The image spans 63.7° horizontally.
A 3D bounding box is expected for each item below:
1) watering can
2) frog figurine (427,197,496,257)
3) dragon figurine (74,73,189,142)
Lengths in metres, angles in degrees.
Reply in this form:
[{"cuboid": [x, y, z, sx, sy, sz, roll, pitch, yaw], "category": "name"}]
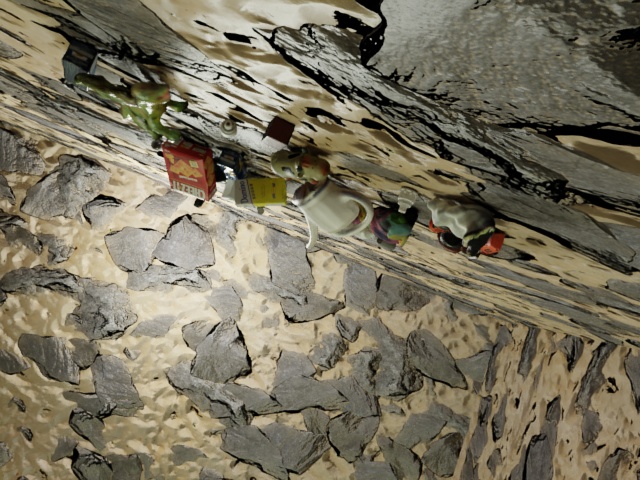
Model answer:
[{"cuboid": [0.005, -0.078, 1.557, 0.222, 0.106, 0.343, 43, 139, -18], "category": "watering can"}, {"cuboid": [0.346, -0.055, 1.259, 0.136, 0.121, 0.162, 17, -146, -49], "category": "frog figurine"}, {"cuboid": [-0.468, -0.342, 1.238, 0.412, 0.123, 0.240, 13, 170, 39], "category": "dragon figurine"}]
